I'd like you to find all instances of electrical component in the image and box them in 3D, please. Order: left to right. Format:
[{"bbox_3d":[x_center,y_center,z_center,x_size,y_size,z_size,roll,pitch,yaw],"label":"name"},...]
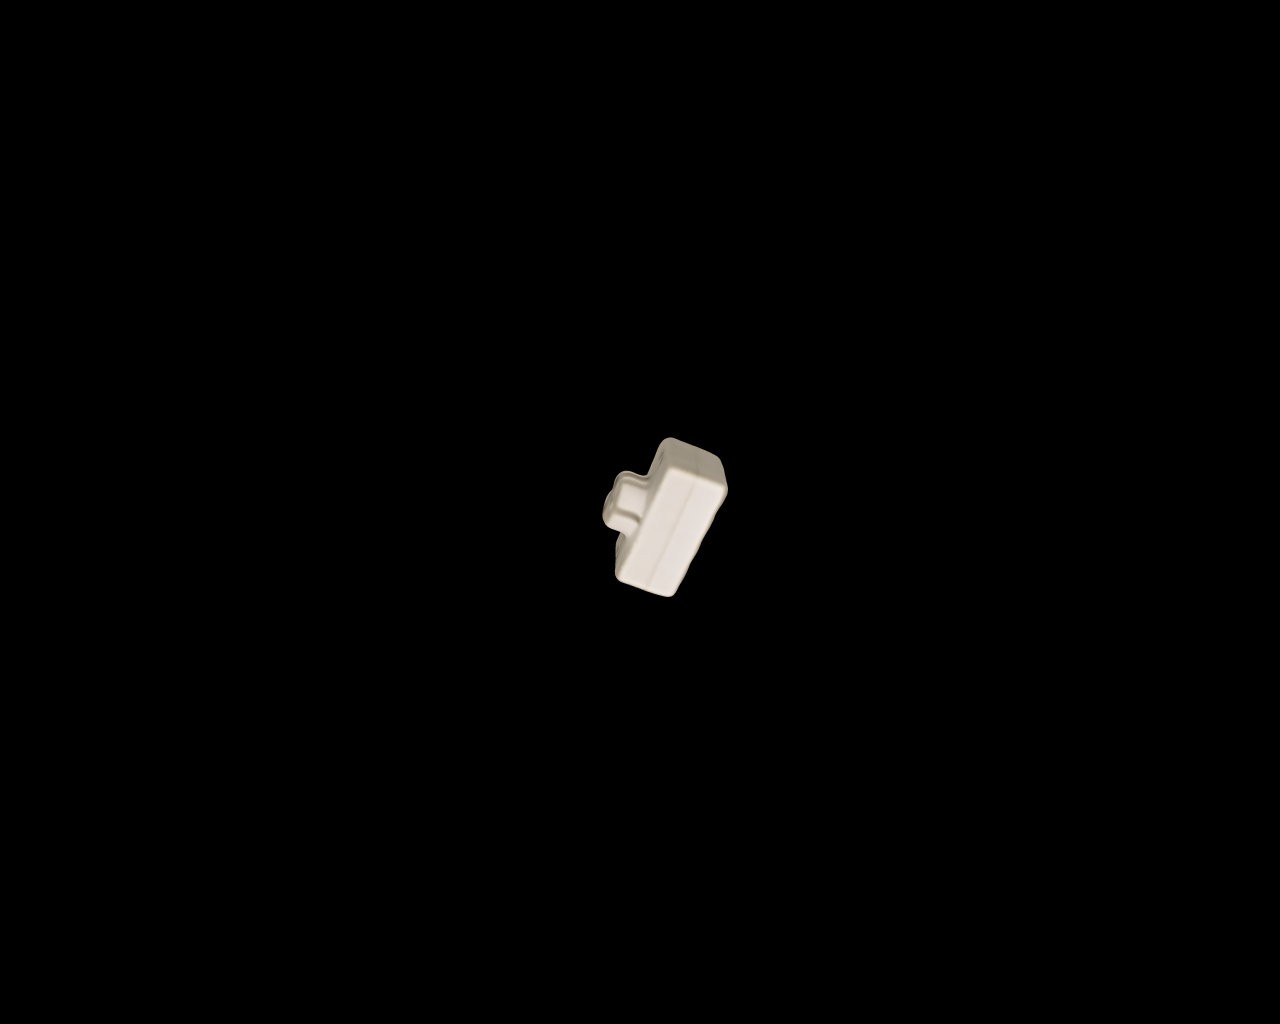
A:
[{"bbox_3d":[0.001,-0.003,0.650,0.076,0.083,0.047,20,24,-9],"label":"electrical component"}]
